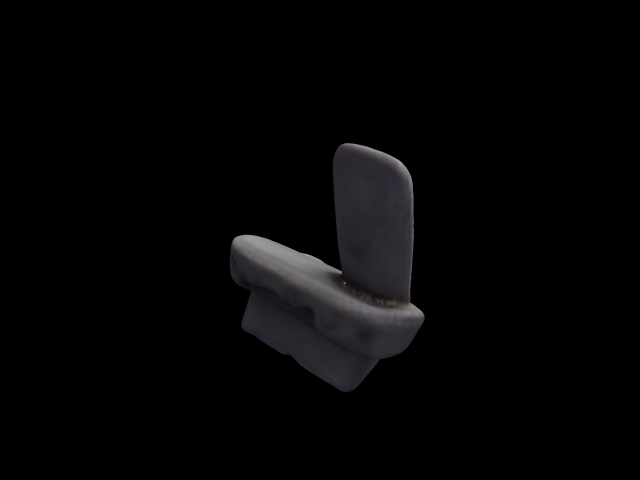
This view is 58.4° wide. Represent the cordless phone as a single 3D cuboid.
[{"bbox_3d":[0.004,0.001,0.400,0.147,0.185,0.094,22,45,24],"label":"cordless phone"}]
